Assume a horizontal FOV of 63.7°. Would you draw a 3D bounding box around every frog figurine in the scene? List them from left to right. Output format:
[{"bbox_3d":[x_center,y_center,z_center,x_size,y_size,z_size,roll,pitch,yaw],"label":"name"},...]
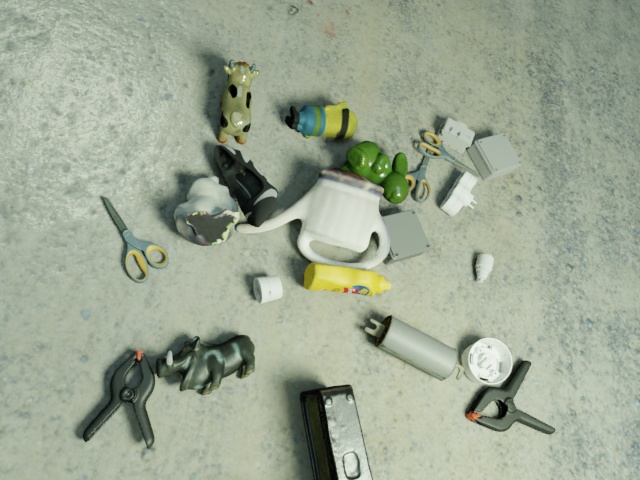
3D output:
[{"bbox_3d":[-0.248,-0.065,1.113,0.138,0.120,0.162,-18,38,-16],"label":"frog figurine"}]

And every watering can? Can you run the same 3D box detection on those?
[{"bbox_3d":[0.004,-0.058,1.162,0.347,0.104,0.225,17,87,-7],"label":"watering can"}]
